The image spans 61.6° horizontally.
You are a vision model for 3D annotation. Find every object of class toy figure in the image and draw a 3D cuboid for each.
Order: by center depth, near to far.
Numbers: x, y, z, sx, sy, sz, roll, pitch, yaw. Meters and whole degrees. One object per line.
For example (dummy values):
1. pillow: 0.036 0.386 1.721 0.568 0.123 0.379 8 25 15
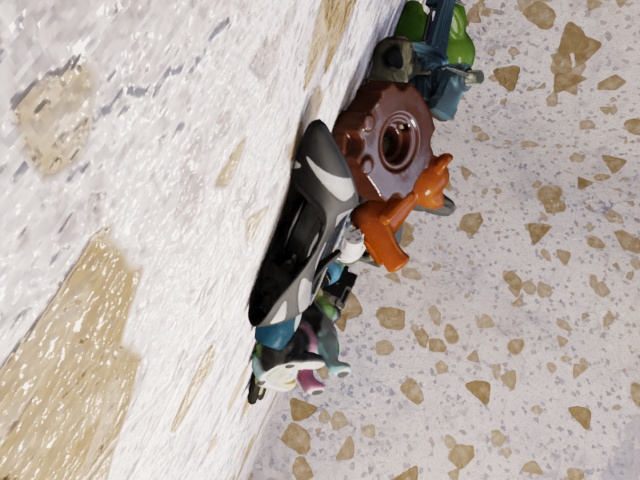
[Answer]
1. toy figure: -0.046 0.073 0.751 0.064 0.057 0.154 13 -99 55
2. toy figure: 0.018 0.043 1.137 0.180 0.082 0.089 -66 145 -56

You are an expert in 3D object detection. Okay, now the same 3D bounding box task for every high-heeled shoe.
1. high-heeled shoe: -0.036 -0.006 0.578 0.145 0.086 0.248 -35 143 -20

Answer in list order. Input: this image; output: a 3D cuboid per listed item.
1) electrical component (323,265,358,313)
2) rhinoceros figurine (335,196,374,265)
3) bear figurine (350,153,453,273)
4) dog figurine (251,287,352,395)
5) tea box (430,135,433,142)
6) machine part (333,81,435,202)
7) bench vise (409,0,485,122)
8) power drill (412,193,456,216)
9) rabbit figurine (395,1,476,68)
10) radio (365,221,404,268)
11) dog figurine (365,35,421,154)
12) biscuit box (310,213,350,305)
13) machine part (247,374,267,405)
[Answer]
1. electrical component: 0.016 0.095 1.189 0.134 0.115 0.058 -62 177 -52
2. rhinoceros figurine: 0.068 -0.043 1.057 0.112 0.073 0.190 13 -80 60
3. bear figurine: 0.153 -0.054 0.908 0.196 0.132 0.120 -34 -170 -6
4. dog figurine: -0.038 0.151 0.937 0.108 0.191 0.219 -51 -144 32
5. tea box: 0.189 -0.270 1.248 0.170 0.098 0.068 -96 -162 -45
6. machine part: 0.100 -0.145 0.791 0.179 0.056 0.179 -13 110 -40
7. bench vise: 0.200 -0.338 0.957 0.224 0.129 0.240 14 -90 57
8. power drill: 0.147 -0.145 1.042 0.086 0.232 0.207 118 -18 -51
9. rabbit figurine: 0.240 -0.408 1.090 0.121 0.170 0.159 -64 174 -51
10. radio: 0.134 -0.059 1.188 0.131 0.073 0.229 -45 146 -41
11. dog figurine: 0.093 -0.217 0.860 0.172 0.121 0.190 -67 162 -52
12. biscuit box: -0.002 -0.003 0.848 0.059 0.063 0.202 107 7 -66
13. machine part: -0.103 0.247 1.013 0.139 0.039 0.084 -50 153 -70
